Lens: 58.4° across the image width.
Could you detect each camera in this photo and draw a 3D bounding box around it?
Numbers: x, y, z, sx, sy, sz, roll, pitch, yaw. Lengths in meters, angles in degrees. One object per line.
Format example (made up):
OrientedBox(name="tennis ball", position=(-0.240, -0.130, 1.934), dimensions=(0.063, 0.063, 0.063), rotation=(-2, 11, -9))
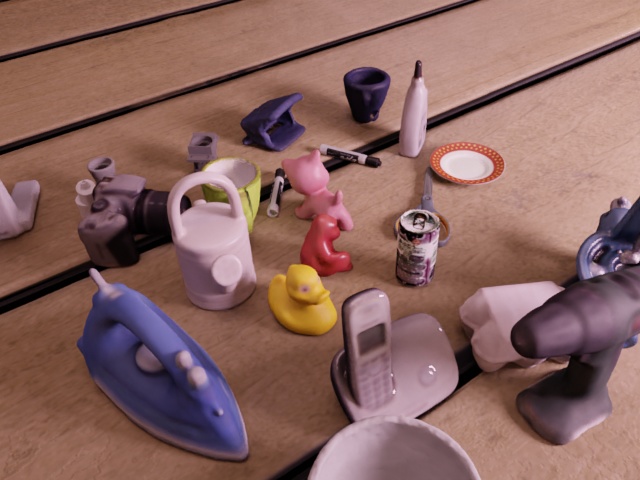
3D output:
OrientedBox(name="camera", position=(-0.275, -0.040, 0.873), dimensions=(0.136, 0.101, 0.143), rotation=(3, 42, 6))

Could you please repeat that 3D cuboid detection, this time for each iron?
OrientedBox(name="iron", position=(-0.177, 0.134, 0.646), dimensions=(0.257, 0.141, 0.119), rotation=(29, 51, 30))

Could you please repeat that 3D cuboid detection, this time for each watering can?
OrientedBox(name="watering can", position=(-0.139, -0.002, 0.756), dimensions=(0.101, 0.194, 0.172), rotation=(-34, 51, -30))

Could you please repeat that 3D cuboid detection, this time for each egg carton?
OrientedBox(name="egg carton", position=(0.253, 0.107, 0.710), dimensions=(0.150, 0.069, 0.107), rotation=(-6, 42, -4))

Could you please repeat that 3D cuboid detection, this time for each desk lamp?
OrientedBox(name="desk lamp", position=(-0.524, -0.096, 0.863), dimensions=(0.118, 0.214, 0.203), rotation=(-11, 43, -9))

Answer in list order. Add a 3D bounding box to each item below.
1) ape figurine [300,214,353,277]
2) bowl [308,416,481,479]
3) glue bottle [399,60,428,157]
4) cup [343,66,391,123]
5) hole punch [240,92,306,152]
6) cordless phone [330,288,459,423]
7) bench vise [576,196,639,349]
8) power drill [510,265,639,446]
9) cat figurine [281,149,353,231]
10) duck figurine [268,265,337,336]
OrientedBox(name="ape figurine", position=(0.008, 0.003, 0.820), dimensions=(0.076, 0.092, 0.077), rotation=(-8, 42, -7))
OrientedBox(name="bowl", position=(0.070, 0.259, 0.545), dimensions=(0.167, 0.075, 0.167), rotation=(-1, 42, 1))
OrientedBox(name="glue bottle", position=(0.170, -0.238, 1.020), dimensions=(0.037, 0.173, 0.078), rotation=(14, 45, 18))
OrientedBox(name="cup", position=(0.091, -0.272, 1.120), dimensions=(0.091, 0.095, 0.117), rotation=(0, 42, 3))
OrientedBox(name="hole punch", position=(-0.092, -0.232, 1.087), dimensions=(0.100, 0.091, 0.109), rotation=(20, 46, 23))
OrientedBox(name="cordless phone", position=(0.083, 0.115, 0.623), dimensions=(0.148, 0.185, 0.094), rotation=(-24, 46, -22))
OrientedBox(name="bench vise", position=(0.376, -0.002, 0.713), dimensions=(0.121, 0.220, 0.207), rotation=(-1, 42, 1))
OrientedBox(name="power drill", position=(0.274, 0.118, 0.593), dimensions=(0.230, 0.209, 0.075), rotation=(-23, 46, -21))
OrientedBox(name="cat figurine", position=(-0.005, -0.081, 0.895), dimensions=(0.067, 0.118, 0.127), rotation=(-27, 48, -25))
OrientedBox(name="duck figurine", position=(-0.026, 0.067, 0.754), dimensions=(0.104, 0.086, 0.078), rotation=(30, 51, 31))
